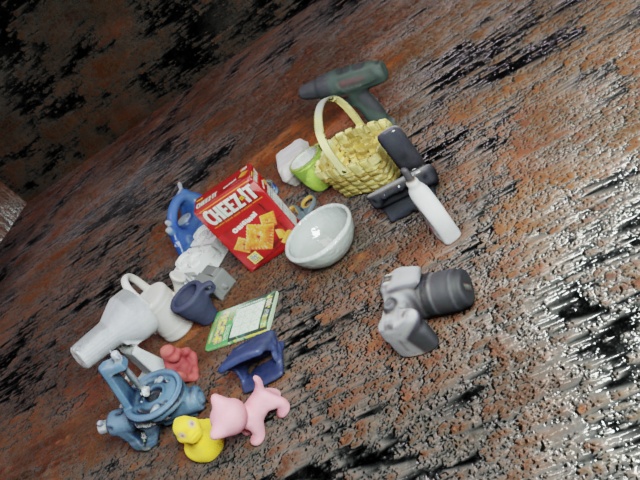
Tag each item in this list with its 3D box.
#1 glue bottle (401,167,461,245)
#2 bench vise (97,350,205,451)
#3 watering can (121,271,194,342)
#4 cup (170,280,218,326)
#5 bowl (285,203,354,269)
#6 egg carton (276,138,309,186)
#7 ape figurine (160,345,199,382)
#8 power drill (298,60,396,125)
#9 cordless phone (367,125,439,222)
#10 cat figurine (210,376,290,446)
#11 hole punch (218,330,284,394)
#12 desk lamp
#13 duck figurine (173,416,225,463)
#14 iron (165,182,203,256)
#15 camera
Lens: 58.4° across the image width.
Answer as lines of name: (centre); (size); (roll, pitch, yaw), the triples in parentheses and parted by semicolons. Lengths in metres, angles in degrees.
glue bottle: (0.190, -0.068, 1.030); (0.037, 0.174, 0.078); (-39, 32, 2)
bench vise: (-0.359, 0.312, 1.095); (0.207, 0.220, 0.121); (-42, 32, -3)
watering can: (-0.390, 0.143, 1.364); (0.173, 0.195, 0.100); (-49, 32, -13)
cup: (-0.273, 0.147, 1.328); (0.117, 0.095, 0.091); (-33, 32, 12)
bowl: (0.011, 0.004, 1.224); (0.167, 0.075, 0.167); (-27, 34, 20)
egg carton: (-0.067, -0.217, 1.589); (0.107, 0.070, 0.150); (-33, 32, 12)
ape figurine: (-0.305, 0.259, 1.226); (0.075, 0.092, 0.078); (-6, 45, 43)
power drill: (0.088, -0.351, 1.458); (0.229, 0.209, 0.075); (-22, 36, 27)
cordless phone: (0.145, -0.140, 1.156); (0.147, 0.185, 0.094); (-29, 33, 18)
cat figurine: (-0.133, 0.291, 0.978); (0.128, 0.118, 0.067); (-49, 32, -13)
hole punch: (-0.131, 0.221, 1.090); (0.108, 0.091, 0.101); (-29, 33, 17)
desk lamp: (-0.418, 0.244, 1.249); (0.117, 0.214, 0.203); (-3, 48, 45)
duck figurine: (-0.232, 0.350, 1.040); (0.104, 0.086, 0.077); (13, 59, 53)
iron: (-0.393, -0.052, 1.661); (0.118, 0.142, 0.258); (-24, 35, 25)
camera: (0.168, 0.096, 0.917); (0.136, 0.101, 0.143); (-17, 38, 33)
